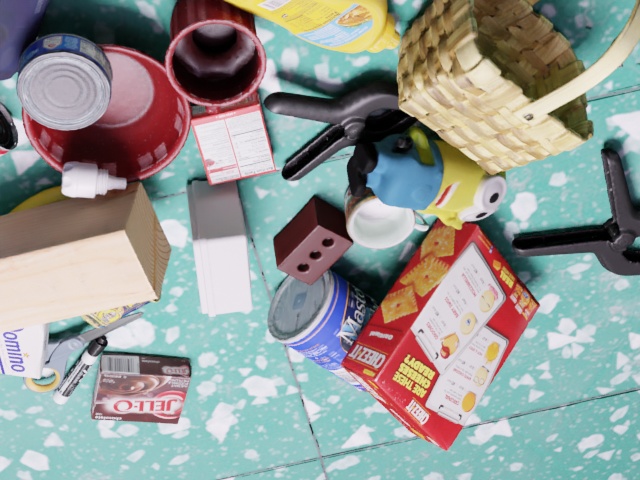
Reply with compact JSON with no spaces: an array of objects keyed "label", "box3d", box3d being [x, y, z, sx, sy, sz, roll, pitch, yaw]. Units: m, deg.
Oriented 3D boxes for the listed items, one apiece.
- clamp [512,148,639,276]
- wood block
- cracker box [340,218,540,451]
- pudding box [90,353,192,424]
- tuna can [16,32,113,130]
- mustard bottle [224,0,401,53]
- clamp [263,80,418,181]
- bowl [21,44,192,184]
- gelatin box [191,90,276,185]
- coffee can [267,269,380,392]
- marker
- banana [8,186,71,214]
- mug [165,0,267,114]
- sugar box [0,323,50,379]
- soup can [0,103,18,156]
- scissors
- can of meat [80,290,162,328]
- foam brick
[{"label":"clamp","box3d":[0.339,-0.004,1.252,0.209,0.036,0.165,31,120,-30]},{"label":"wood block","box3d":[-0.268,0.022,1.085,0.206,0.090,0.090,-13,123,12]},{"label":"cracker box","box3d":[0.141,0.106,1.222,0.213,0.072,0.164,-54,127,-14]},{"label":"pudding box","box3d":[-0.222,0.186,1.325,0.113,0.039,0.090,7,129,-15]},{"label":"tuna can","box3d":[-0.233,-0.143,0.974,0.086,0.034,0.086,-4,130,-5]},{"label":"mustard bottle","box3d":[0.005,-0.219,0.987,0.191,0.058,0.096,19,152,-40]},{"label":"clamp","box3d":[0.025,-0.128,1.094,0.171,0.039,0.120,-22,146,4]},{"label":"bowl","box3d":[-0.208,-0.133,1.047,0.162,0.055,0.162,-4,130,-5]},{"label":"gelatin box","box3d":[-0.090,-0.105,1.106,0.073,0.030,0.089,-13,131,1]},{"label":"coffee can","box3d":[0.023,0.103,1.251,0.103,0.103,0.140,-40,125,23]},{"label":"marker","box3d":[-0.292,0.157,1.304,0.020,0.020,0.121,24,122,-26]},{"label":"banana","box3d":[-0.309,-0.009,1.148,0.198,0.037,0.069,-31,124,17]},{"label":"mug","box3d":[-0.100,-0.176,1.010,0.093,0.081,0.117,-2,130,-7]},{"label":"sugar box","box3d":[-0.399,0.101,1.209,0.176,0.048,0.093,10,125,-5]},{"label":"soup can","box3d":[-0.359,-0.094,1.049,0.102,0.068,0.068,-28,128,16]},{"label":"scissors","box3d":[-0.290,0.136,1.271,0.202,0.016,0.096,-10,127,10]},{"label":"can of meat","box3d":[-0.241,0.044,1.192,0.084,0.057,0.102,-27,127,18]},{"label":"foam brick","box3d":[-0.008,0.001,1.194,0.053,0.051,0.078,28,121,-29]}]
